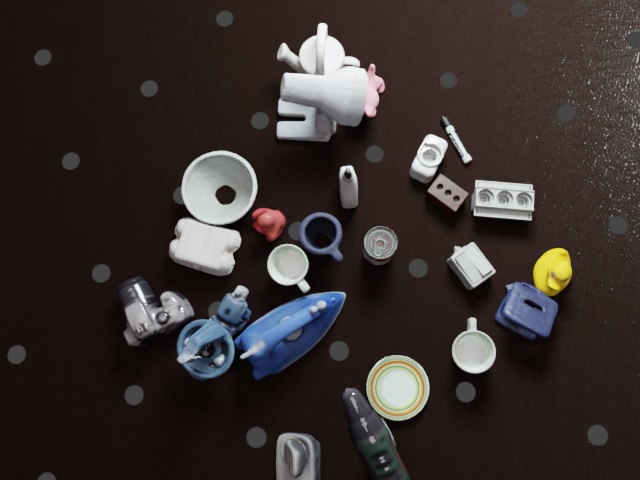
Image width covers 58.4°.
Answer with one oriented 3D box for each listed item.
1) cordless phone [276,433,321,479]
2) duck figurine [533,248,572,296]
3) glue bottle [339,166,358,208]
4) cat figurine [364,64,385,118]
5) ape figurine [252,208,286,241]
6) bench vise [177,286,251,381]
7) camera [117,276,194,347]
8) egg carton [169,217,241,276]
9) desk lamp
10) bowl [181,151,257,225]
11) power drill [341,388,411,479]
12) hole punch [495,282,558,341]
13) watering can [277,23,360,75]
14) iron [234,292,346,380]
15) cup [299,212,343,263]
[{"bbox_3d":[-0.047,0.454,1.100,0.094,0.185,0.147,-4,79,2],"label":"cordless phone"},{"bbox_3d":[0.499,0.064,1.204,0.077,0.086,0.105,22,81,6],"label":"duck figurine"},{"bbox_3d":[0.059,-0.122,1.211,0.037,0.173,0.078,-9,79,1],"label":"glue bottle"},{"bbox_3d":[0.104,-0.329,1.277,0.067,0.118,0.128,14,80,5],"label":"cat figurine"},{"bbox_3d":[-0.113,-0.038,1.243,0.076,0.092,0.078,-16,79,-1],"label":"ape figurine"},{"bbox_3d":[-0.223,0.181,1.140,0.121,0.220,0.207,12,80,5],"label":"bench vise"},{"bbox_3d":[-0.364,0.140,1.214,0.143,0.101,0.137,-29,79,-3],"label":"camera"},{"bbox_3d":[-0.251,0.015,1.250,0.150,0.069,0.107,15,80,5],"label":"egg carton"},{"bbox_3d":[-0.001,-0.290,1.225,0.203,0.213,0.118,1,79,3],"label":"desk lamp"},{"bbox_3d":[-0.216,-0.107,1.269,0.167,0.075,0.167,0,79,2],"label":"bowl"},{"bbox_3d":[0.102,0.385,1.095,0.075,0.208,0.229,-28,79,-3],"label":"power drill"},{"bbox_3d":[0.431,0.144,1.189,0.108,0.091,0.101,29,82,7],"label":"hole punch"},{"bbox_3d":[-0.004,-0.395,1.255,0.173,0.194,0.101,-15,79,-1],"label":"watering can"},{"bbox_3d":[-0.055,0.176,1.175,0.258,0.141,0.118,-35,80,-4],"label":"iron"},{"bbox_3d":[0.011,0.004,1.229,0.092,0.095,0.117,-38,80,-5],"label":"cup"}]
